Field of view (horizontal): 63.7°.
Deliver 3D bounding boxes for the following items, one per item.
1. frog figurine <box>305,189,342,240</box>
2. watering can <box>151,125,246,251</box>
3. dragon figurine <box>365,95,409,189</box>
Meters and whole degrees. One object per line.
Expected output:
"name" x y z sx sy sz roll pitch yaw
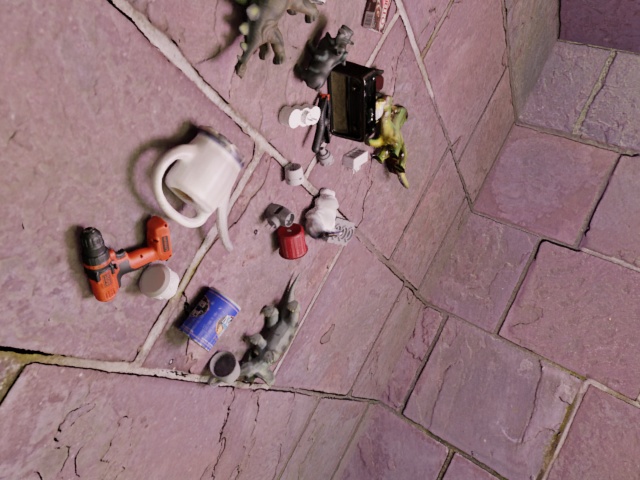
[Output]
"frog figurine" 0.005 -0.085 1.690 0.138 0.121 0.160 -7 81 -47
"watering can" -0.253 -0.120 1.201 0.226 0.105 0.342 -60 149 -12
"dragon figurine" 0.290 -0.383 1.907 0.404 0.122 0.246 45 63 -54
